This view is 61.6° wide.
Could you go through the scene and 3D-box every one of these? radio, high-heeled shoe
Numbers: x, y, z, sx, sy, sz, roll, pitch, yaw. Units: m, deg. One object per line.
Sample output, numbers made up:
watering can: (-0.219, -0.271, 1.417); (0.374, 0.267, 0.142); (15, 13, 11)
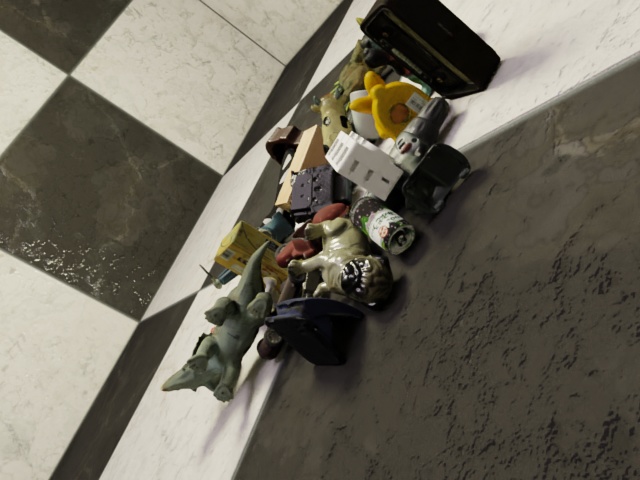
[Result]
radio: (0.187, -0.344, 0.935); (0.073, 0.229, 0.131); (-57, 17, -6)
high-heeled shoe: (-0.116, -0.121, 1.434); (0.249, 0.145, 0.086); (-36, -9, 27)

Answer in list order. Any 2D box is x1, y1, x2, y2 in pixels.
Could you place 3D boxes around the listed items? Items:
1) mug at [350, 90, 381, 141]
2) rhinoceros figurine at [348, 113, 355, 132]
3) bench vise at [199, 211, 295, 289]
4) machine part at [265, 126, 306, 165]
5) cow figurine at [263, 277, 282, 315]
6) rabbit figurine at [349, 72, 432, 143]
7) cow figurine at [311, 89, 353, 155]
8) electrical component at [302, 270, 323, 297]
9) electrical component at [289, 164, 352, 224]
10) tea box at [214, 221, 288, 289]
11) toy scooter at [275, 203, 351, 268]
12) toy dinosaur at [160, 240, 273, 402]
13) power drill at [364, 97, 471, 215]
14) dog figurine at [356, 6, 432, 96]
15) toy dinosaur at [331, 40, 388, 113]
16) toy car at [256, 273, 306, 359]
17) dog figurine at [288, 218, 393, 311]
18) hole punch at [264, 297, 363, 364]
mug: (0.123, -0.279, 1.212); (0.081, 0.110, 0.107); (-36, -53, -79)
rhinoceros figurine: (0.093, -0.289, 1.337); (0.112, 0.073, 0.190); (-53, 14, -24)
bench vise: (-0.169, 0.038, 1.330); (0.240, 0.128, 0.224); (-40, 10, -6)
machine part: (-0.058, -0.236, 1.458); (0.056, 0.179, 0.179); (-60, 19, -21)
cow figurine: (-0.130, 0.147, 1.176); (0.167, 0.068, 0.098); (-32, 37, 54)
rabbit figurine: (0.141, -0.250, 1.058); (0.121, 0.162, 0.173); (-63, -1, 14)
cow figurine: (0.035, -0.252, 1.217); (0.086, 0.127, 0.195); (-15, 45, 9)
electrical component: (-0.009, 0.096, 0.995); (0.102, 0.045, 0.078); (-81, 2, -56)
electrical component: (0.003, -0.100, 1.152); (0.134, 0.058, 0.115); (-8, 72, 20)
tea box: (-0.134, 0.043, 1.188); (0.098, 0.169, 0.068); (-36, 30, 43)
toy scooter: (-0.002, -0.003, 1.028); (0.184, 0.075, 0.135); (-37, 13, -7)
toy dinosaur: (-0.167, 0.166, 1.059); (0.404, 0.131, 0.192); (-59, 7, 11)
power drill: (0.164, -0.133, 0.881); (0.232, 0.086, 0.207); (-55, 23, 10)
dog figurine: (0.179, -0.392, 1.053); (0.191, 0.219, 0.109); (-59, 22, -6)
toy dinosaur: (0.101, -0.447, 1.493); (0.198, 0.105, 0.471); (-53, 5, 31)
toy car: (-0.069, 0.140, 1.052); (0.089, 0.053, 0.202); (116, 177, -57)
dog figurine: (0.064, 0.027, 0.870); (0.191, 0.121, 0.172); (-2, 59, 51)
hole punch: (-0.009, 0.126, 0.843); (0.092, 0.115, 0.142); (-55, 17, -23)
